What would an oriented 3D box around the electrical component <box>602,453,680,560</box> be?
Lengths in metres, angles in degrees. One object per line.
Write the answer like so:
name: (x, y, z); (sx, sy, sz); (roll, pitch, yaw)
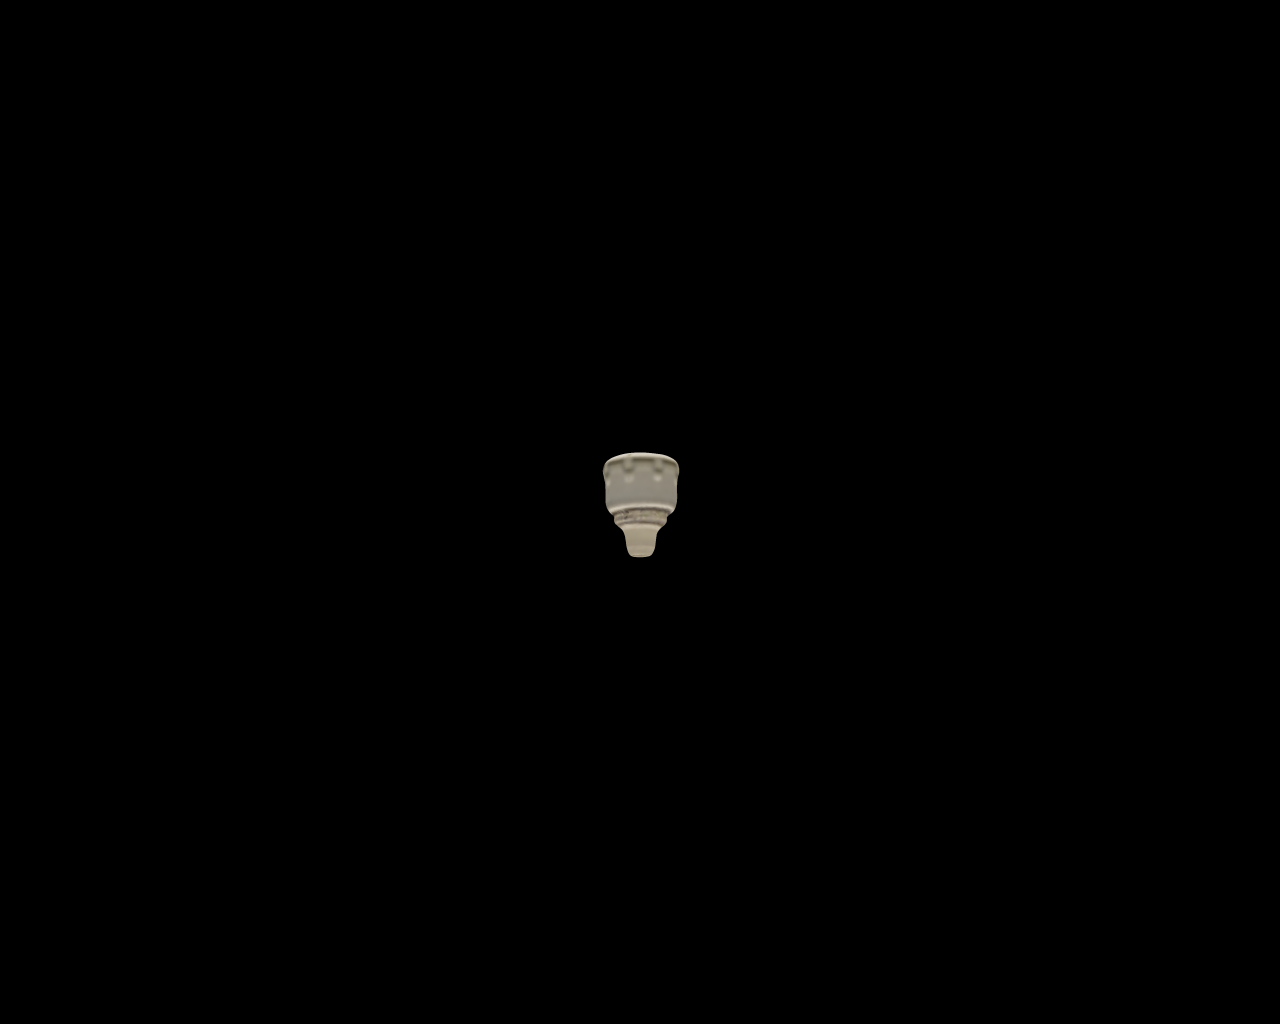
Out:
electrical component: (0.001, -0.003, 0.650); (0.048, 0.062, 0.048); (0, -12, 0)
